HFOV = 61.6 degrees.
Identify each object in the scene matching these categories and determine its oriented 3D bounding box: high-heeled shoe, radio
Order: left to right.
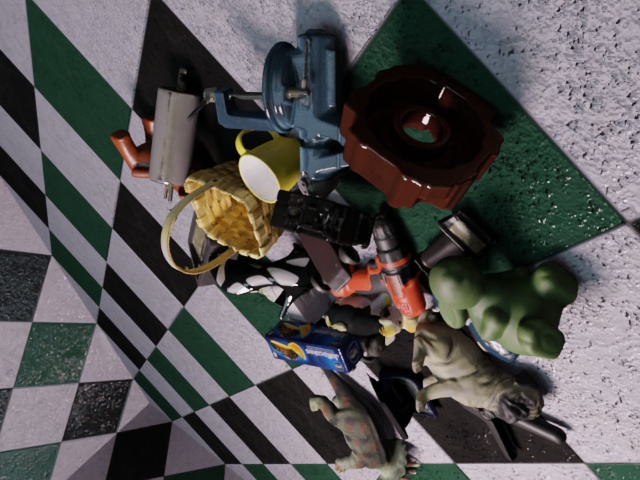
[{"bbox_3d":[-0.234,0.005,1.174,0.229,0.073,0.131,123,134,-58],"label":"radio"},{"bbox_3d":[-0.111,0.040,0.992,0.249,0.086,0.145,30,104,30],"label":"high-heeled shoe"}]

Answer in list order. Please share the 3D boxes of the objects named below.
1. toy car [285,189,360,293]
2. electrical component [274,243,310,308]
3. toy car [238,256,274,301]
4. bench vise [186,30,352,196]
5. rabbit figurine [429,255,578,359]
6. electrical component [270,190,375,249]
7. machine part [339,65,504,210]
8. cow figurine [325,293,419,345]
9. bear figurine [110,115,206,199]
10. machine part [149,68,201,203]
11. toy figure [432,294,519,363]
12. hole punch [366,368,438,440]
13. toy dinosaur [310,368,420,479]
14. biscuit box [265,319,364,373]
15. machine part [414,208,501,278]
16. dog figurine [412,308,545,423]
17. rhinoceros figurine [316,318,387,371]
[{"bbox_3d":[-0.002,-0.003,0.888,0.089,0.053,0.202,-46,57,23],"label":"toy car"},{"bbox_3d":[-0.050,0.070,1.029,0.075,0.119,0.047,25,156,36],"label":"electrical component"},{"bbox_3d":[-0.134,0.090,1.211,0.202,0.056,0.073,13,134,43],"label":"toy car"},{"bbox_3d":[-0.053,-0.174,0.748,0.241,0.129,0.223,8,126,21],"label":"bench vise"},{"bbox_3d":[0.218,0.067,0.703,0.170,0.121,0.159,27,169,-7],"label":"rabbit figurine"},{"bbox_3d":[-0.004,-0.031,0.787,0.134,0.058,0.115,15,180,40],"label":"electrical component"},{"bbox_3d":[0.110,-0.115,0.597,0.179,0.179,0.056,39,150,13],"label":"machine part"},{"bbox_3d":[0.091,0.138,0.959,0.168,0.098,0.068,11,127,44],"label":"cow figurine"},{"bbox_3d":[-0.309,-0.163,1.089,0.196,0.120,0.131,21,136,34],"label":"bear figurine"},{"bbox_3d":[-0.266,-0.188,0.980,0.079,0.079,0.243,22,111,34],"label":"machine part"},{"bbox_3d":[0.235,0.119,0.803,0.155,0.064,0.057,40,-175,20],"label":"toy figure"},{"bbox_3d":[0.167,0.321,1.096,0.142,0.092,0.116,55,177,-17],"label":"hole punch"},{"bbox_3d":[0.099,0.446,1.275,0.192,0.131,0.404,-11,113,40],"label":"toy dinosaur"},{"bbox_3d":[-0.014,0.204,1.047,0.203,0.059,0.062,-1,119,41],"label":"biscuit box"},{"bbox_3d":[0.187,0.010,0.763,0.084,0.039,0.139,37,146,1],"label":"machine part"},{"bbox_3d":[0.252,0.197,0.859,0.191,0.121,0.172,-4,106,21],"label":"dog figurine"},{"bbox_3d":[0.055,0.202,1.097,0.191,0.073,0.112,7,126,43],"label":"rhinoceros figurine"}]
